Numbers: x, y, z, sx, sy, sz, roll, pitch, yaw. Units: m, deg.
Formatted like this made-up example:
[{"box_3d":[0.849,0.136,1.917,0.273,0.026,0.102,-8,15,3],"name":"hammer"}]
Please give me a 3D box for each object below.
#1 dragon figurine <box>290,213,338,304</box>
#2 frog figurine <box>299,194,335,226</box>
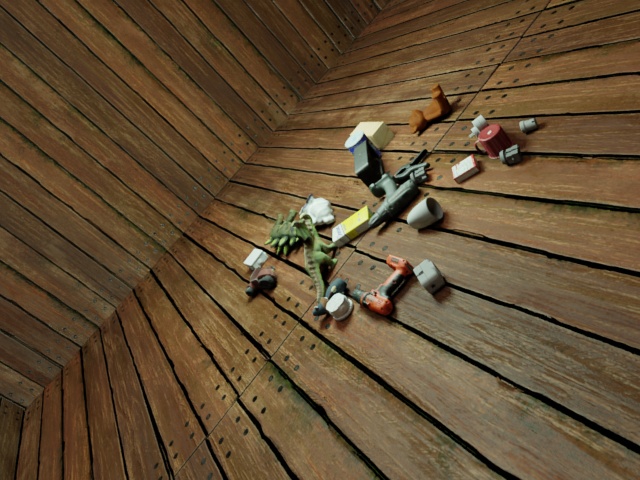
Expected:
[{"box_3d":[-0.044,0.037,1.913,0.121,0.239,0.420,-31,27,20],"name":"dragon figurine"},{"box_3d":[0.007,-0.113,2.237,0.160,0.120,0.140,25,59,26],"name":"frog figurine"}]
